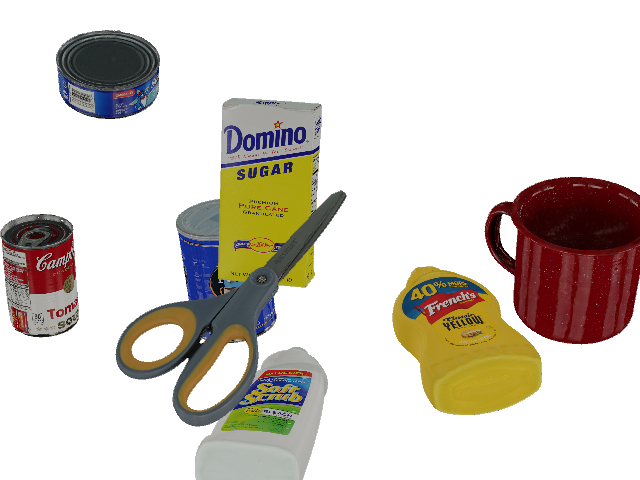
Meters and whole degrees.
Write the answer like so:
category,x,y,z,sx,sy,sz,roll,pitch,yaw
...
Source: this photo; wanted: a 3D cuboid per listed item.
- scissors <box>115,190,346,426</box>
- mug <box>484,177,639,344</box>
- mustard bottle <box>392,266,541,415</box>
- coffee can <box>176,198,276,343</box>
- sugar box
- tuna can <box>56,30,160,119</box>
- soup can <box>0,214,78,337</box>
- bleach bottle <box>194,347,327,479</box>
category,x,y,z,sx,sy,sz,roll,pitch,yaw
scissors,-0.058,0.029,0.675,0.096,0.201,0.016,12,-41,13
mug,0.163,0.012,0.724,0.117,0.081,0.093,21,41,31
mustard bottle,0.116,0.076,0.944,0.096,0.058,0.192,-12,29,-8
coffee can,-0.109,0.034,1.254,0.103,0.140,0.103,-4,26,2
sugar box,-0.050,-0.047,1.039,0.093,0.176,0.048,4,17,9
tuna can,-0.179,-0.141,0.904,0.086,0.034,0.086,4,43,-4
soup can,-0.273,0.035,1.041,0.068,0.102,0.068,2,28,-1
bleach bottle,-0.050,0.173,1.089,0.102,0.068,0.250,4,20,6
